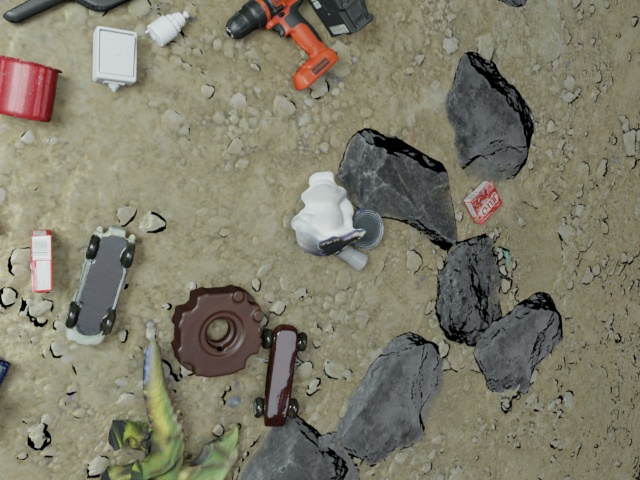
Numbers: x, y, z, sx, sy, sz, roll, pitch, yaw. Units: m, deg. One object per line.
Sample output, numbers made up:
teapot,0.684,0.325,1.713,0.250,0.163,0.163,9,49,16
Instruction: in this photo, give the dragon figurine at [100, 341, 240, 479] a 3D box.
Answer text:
dragon figurine,-0.252,0.388,0.947,0.242,0.123,0.410,13,91,-47

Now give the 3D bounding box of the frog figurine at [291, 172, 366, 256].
frog figurine,0.003,-0.052,1.041,0.138,0.120,0.162,-20,69,-17
